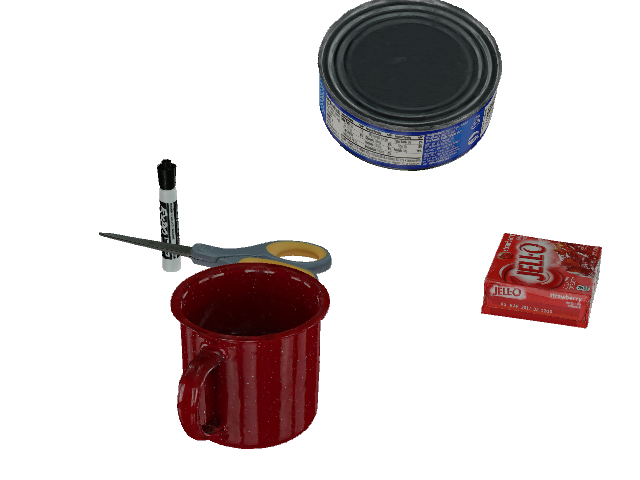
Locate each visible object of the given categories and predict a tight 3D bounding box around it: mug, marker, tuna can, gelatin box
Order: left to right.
[{"bbox_3d":[-0.152,-0.025,1.072,0.020,0.121,0.020,1,28,-1],"label":"marker"},{"bbox_3d":[-0.047,0.074,0.628,0.093,0.081,0.117,12,28,22],"label":"mug"},{"bbox_3d":[0.042,-0.075,0.509,0.086,0.086,0.034,0,-35,1],"label":"tuna can"},{"bbox_3d":[0.159,0.027,0.761,0.073,0.030,0.089,9,24,17],"label":"gelatin box"}]

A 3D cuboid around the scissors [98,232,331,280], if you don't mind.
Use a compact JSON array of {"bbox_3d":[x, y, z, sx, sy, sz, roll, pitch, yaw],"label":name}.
[{"bbox_3d":[-0.078,0.008,0.880,0.202,0.016,0.096,18,28,31],"label":"scissors"}]
